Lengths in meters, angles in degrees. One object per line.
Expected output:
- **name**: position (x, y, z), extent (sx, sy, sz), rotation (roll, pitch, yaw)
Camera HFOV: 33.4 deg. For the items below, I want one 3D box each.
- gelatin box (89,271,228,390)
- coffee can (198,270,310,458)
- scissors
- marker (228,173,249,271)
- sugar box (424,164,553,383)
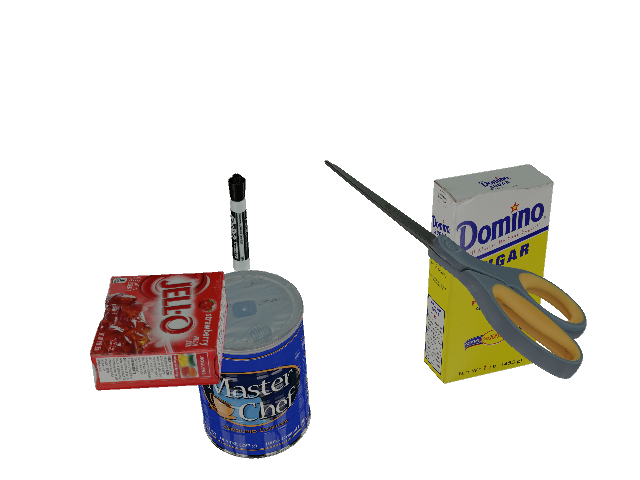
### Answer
- **gelatin box**: position (-0.095, 0.052, 0.648), extent (0.073, 0.030, 0.089), rotation (-3, 30, 1)
- **coffee can**: position (-0.063, 0.112, 0.967), extent (0.103, 0.140, 0.103), rotation (-2, 39, 2)
- **scissors**: position (0.095, 0.010, 0.685), extent (0.202, 0.016, 0.096), rotation (46, 31, 22)
- **marker**: position (-0.089, -0.019, 1.171), extent (0.020, 0.121, 0.020), rotation (0, 34, 0)
- **sugar box**: position (0.140, 0.029, 0.898), extent (0.093, 0.176, 0.048), rotation (-11, 31, -19)
